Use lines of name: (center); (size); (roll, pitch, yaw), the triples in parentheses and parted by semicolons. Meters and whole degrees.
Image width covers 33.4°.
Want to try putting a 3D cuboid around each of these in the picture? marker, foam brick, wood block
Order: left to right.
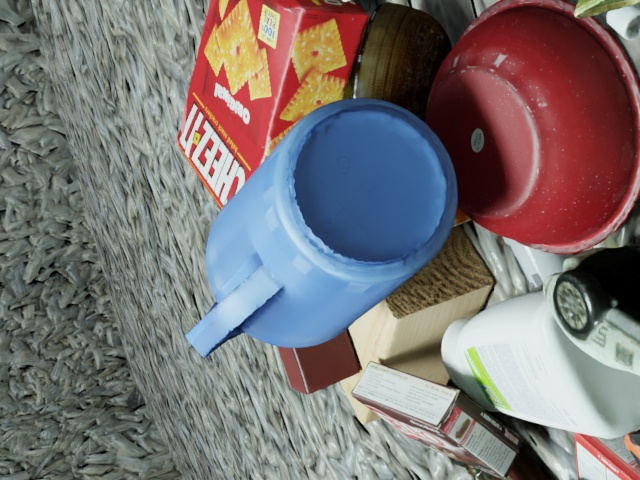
foam brick: (-0.007, 0.089, 0.936); (0.051, 0.053, 0.078); (165, 87, -73)
wood block: (0.070, 0.067, 0.925); (0.090, 0.090, 0.206); (61, 161, 27)
marker: (0.140, -0.151, 0.597); (0.121, 0.020, 0.020); (55, 157, 38)

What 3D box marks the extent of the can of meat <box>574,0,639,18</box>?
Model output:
can of meat: (0.151, -0.161, 0.498); (0.102, 0.057, 0.084); (164, 89, -72)

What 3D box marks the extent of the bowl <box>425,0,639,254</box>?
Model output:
bowl: (0.114, -0.063, 0.641); (0.162, 0.055, 0.162); (27, 125, 46)

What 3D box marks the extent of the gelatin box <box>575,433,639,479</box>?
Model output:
gelatin box: (0.211, 0.177, 0.731); (0.073, 0.030, 0.089); (42, 150, 54)

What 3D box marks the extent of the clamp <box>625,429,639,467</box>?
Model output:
clamp: (0.241, 0.165, 0.617); (0.172, 0.039, 0.120); (-140, 39, -68)

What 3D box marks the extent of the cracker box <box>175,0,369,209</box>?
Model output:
cracker box: (-0.051, -0.135, 0.925); (0.164, 0.072, 0.214); (53, 134, 45)

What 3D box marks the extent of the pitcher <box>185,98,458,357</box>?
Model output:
pitcher: (-0.005, 0.001, 0.699); (0.243, 0.145, 0.149); (136, 139, -74)

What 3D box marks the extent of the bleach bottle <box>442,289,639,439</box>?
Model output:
bleach bottle: (0.143, 0.081, 0.767); (0.102, 0.068, 0.251); (63, 164, -4)

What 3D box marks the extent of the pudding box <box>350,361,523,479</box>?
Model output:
pudding box: (0.091, 0.141, 0.843); (0.090, 0.039, 0.114); (38, 163, -32)

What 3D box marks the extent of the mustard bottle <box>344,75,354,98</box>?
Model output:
mustard bottle: (0.000, -0.122, 0.970); (0.192, 0.058, 0.096); (51, 145, 45)

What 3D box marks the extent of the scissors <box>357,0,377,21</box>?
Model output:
scissors: (0.007, -0.259, 0.874); (0.202, 0.016, 0.096); (65, 160, 13)
